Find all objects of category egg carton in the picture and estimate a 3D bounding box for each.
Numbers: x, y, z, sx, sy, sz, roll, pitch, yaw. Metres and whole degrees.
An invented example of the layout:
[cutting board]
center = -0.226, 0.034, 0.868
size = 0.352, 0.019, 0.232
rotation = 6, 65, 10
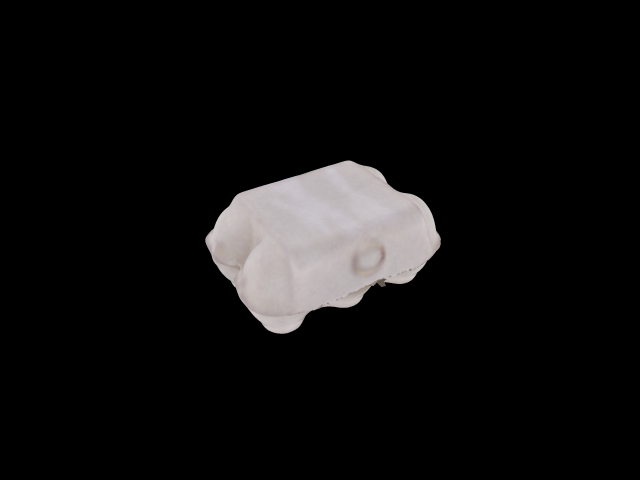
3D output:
[egg carton]
center = 0.004, 0.001, 0.400
size = 0.151, 0.069, 0.107
rotation = -21, 40, -26
